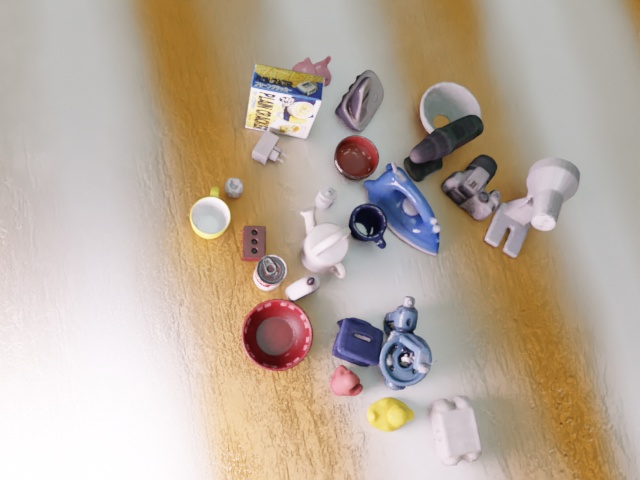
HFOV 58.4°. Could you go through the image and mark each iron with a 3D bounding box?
[{"bbox_3d":[0.228,-0.077,1.394,0.119,0.141,0.258,-38,87,-17],"label":"iron"}]

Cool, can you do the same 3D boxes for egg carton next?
[{"bbox_3d":[0.314,0.443,1.331,0.107,0.069,0.150,-8,79,-13],"label":"egg carton"}]

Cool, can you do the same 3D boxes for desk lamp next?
[{"bbox_3d":[0.532,-0.080,1.419,0.118,0.213,0.203,28,74,-4],"label":"desk lamp"}]

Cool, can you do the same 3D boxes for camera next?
[{"bbox_3d":[0.410,-0.146,1.468,0.143,0.100,0.137,42,73,0],"label":"camera"}]

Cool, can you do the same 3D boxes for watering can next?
[{"bbox_3d":[0.010,0.006,1.303,0.173,0.194,0.101,38,73,-1],"label":"watering can"}]

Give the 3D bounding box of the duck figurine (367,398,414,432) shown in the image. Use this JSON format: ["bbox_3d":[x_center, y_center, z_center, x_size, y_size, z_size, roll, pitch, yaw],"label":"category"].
[{"bbox_3d":[0.164,0.399,1.301,0.105,0.086,0.077,0,77,-11],"label":"duck figurine"}]

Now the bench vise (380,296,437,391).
[{"bbox_3d":[0.189,0.230,1.275,0.121,0.219,0.207,-9,79,-13],"label":"bench vise"}]

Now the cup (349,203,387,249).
[{"bbox_3d":[0.115,-0.023,1.383,0.092,0.095,0.118,-33,85,-16],"label":"cup"}]

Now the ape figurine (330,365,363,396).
[{"bbox_3d":[0.063,0.320,1.296,0.076,0.092,0.078,-20,82,-15],"label":"ape figurine"}]

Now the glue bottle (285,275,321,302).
[{"bbox_3d":[-0.031,0.103,1.284,0.078,0.173,0.037,-24,83,-15],"label":"glue bottle"}]

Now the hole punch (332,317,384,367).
[{"bbox_3d":[0.089,0.233,1.321,0.109,0.091,0.101,20,74,-6],"label":"hole punch"}]

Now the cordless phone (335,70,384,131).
[{"bbox_3d":[0.115,-0.366,1.414,0.094,0.185,0.148,30,73,-3],"label":"cordless phone"}]

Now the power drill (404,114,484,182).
[{"bbox_3d":[0.284,-0.219,1.403,0.230,0.208,0.075,-32,85,-16],"label":"power drill"}]

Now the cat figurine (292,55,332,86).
[{"bbox_3d":[-0.024,-0.422,1.434,0.128,0.117,0.067,-33,85,-16],"label":"cat figurine"}]

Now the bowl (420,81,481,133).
[{"bbox_3d":[0.332,-0.325,1.506,0.167,0.074,0.167,3,77,-11],"label":"bowl"}]
